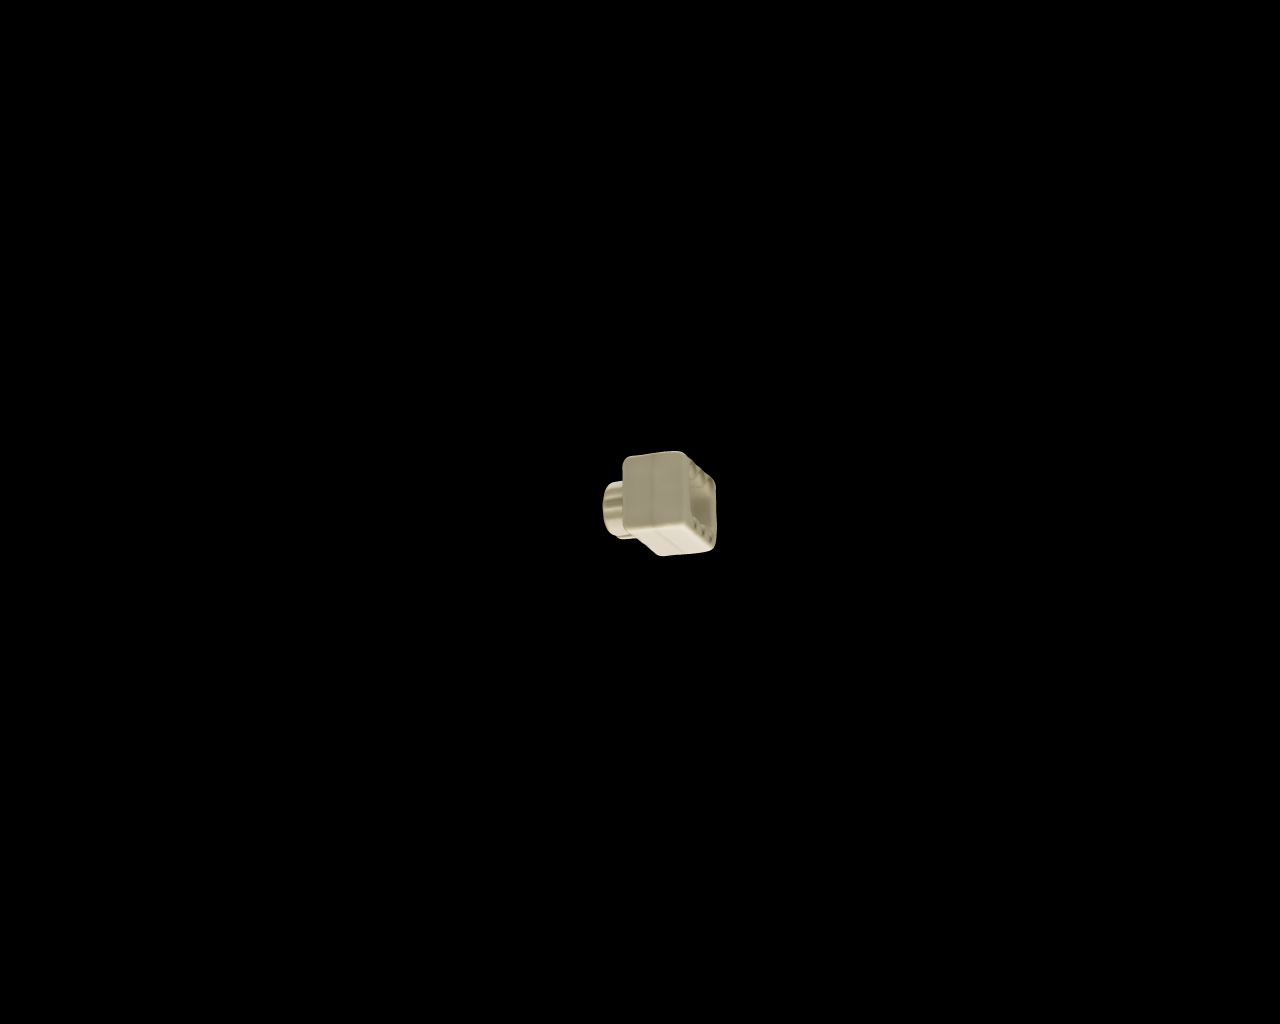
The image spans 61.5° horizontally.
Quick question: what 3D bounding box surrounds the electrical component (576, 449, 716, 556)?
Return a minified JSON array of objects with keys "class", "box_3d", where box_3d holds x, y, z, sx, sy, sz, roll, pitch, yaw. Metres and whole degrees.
[{"class":"electrical component","box_3d":[0.001,-0.003,0.650,0.077,0.047,0.065,-6,-17,19]}]
